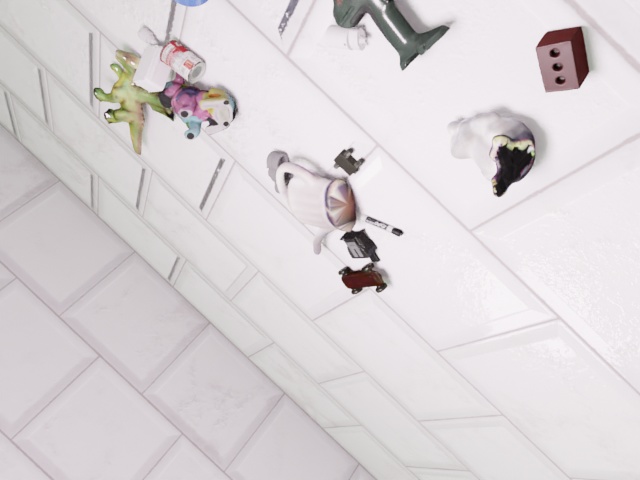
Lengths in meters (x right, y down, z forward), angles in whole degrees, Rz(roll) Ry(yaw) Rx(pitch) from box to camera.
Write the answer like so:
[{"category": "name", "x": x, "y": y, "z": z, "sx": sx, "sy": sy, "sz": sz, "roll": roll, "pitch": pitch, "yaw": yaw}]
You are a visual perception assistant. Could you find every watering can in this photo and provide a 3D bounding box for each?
[{"category": "watering can", "x": 0.004, "y": -0.070, "z": 1.392, "sx": 0.225, "sy": 0.106, "sz": 0.340, "roll": 12, "pitch": 142, "yaw": 39}]

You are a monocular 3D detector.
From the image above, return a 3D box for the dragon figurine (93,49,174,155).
[{"category": "dragon figurine", "x": -0.567, "y": -0.421, "z": 1.632, "sx": 0.244, "sy": 0.125, "sz": 0.400, "roll": 16, "pitch": 142, "yaw": 25}]

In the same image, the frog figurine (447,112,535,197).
[{"category": "frog figurine", "x": 0.310, "y": -0.171, "z": 0.942, "sx": 0.135, "sy": 0.122, "sz": 0.162, "roll": 55, "pitch": -176, "yaw": -34}]
